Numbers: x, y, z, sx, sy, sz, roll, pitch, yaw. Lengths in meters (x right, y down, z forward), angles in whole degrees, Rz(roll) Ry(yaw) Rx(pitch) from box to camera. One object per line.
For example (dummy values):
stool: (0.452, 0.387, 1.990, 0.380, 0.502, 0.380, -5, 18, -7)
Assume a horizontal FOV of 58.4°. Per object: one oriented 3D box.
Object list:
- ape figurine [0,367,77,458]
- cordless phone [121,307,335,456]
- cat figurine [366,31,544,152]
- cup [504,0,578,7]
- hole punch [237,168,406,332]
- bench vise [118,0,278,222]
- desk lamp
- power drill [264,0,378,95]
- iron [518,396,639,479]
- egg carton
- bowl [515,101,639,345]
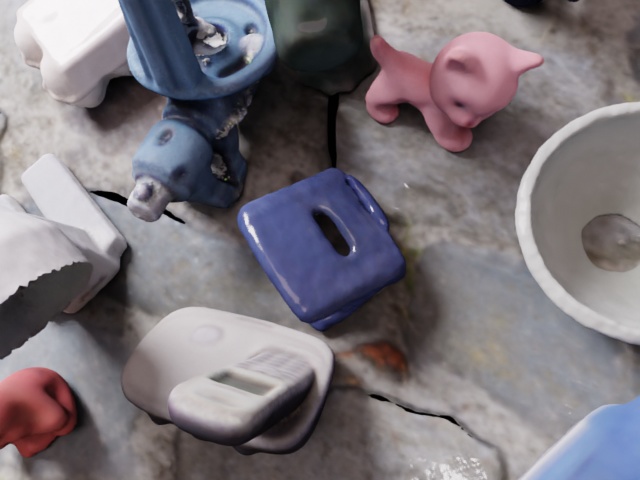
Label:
ape figurine: (-0.239, 0.138, 0.449, 0.077, 0.092, 0.076, 4, 78, 11)
cordless phone: (-0.074, 0.091, 0.381, 0.147, 0.185, 0.094, 10, 79, 13)
cat figurine: (0.095, -0.125, 0.436, 0.127, 0.118, 0.067, 24, 82, 15)
cup: (0.176, -0.223, 0.457, 0.091, 0.095, 0.117, -22, 74, 5)
hole punch: (0.004, 0.002, 0.437, 0.101, 0.091, 0.108, -35, 73, 1)
bench vise: (-0.092, -0.122, 0.416, 0.121, 0.220, 0.207, -2, 77, 10)
desk lamp: (-0.240, 0.003, 0.417, 0.118, 0.214, 0.203, -43, 73, -1)
power drill: (-0.007, -0.214, 0.428, 0.075, 0.208, 0.229, -11, 75, 8)
iron: (0.161, 0.206, 0.334, 0.258, 0.141, 0.118, -44, 73, -2)
egg carton: (-0.204, -0.199, 0.533, 0.150, 0.069, 0.107, -41, 73, -1)
bowl: (0.221, -0.007, 0.408, 0.167, 0.075, 0.167, -2, 77, 10)
